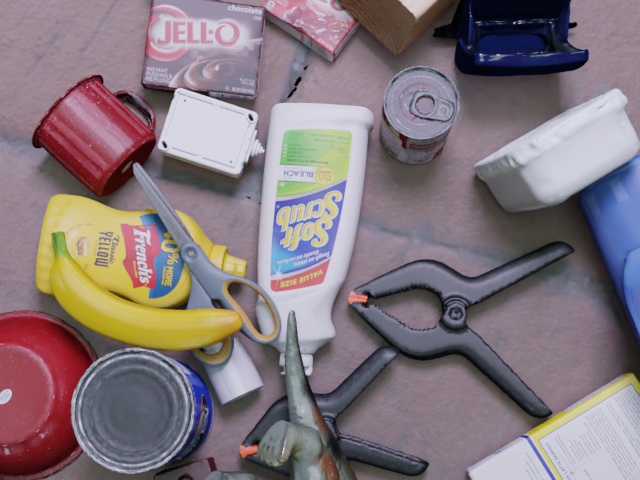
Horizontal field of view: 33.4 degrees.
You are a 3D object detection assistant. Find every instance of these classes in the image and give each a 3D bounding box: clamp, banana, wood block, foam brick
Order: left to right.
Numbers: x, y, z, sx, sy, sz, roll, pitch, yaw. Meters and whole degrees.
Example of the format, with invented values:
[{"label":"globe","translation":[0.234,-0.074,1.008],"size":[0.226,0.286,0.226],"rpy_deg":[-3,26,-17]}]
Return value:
[{"label":"banana","translation":[-0.166,0.061,0.944],"size":[0.198,0.037,0.070],"rpy_deg":[23,109,12]},{"label":"foam brick","translation":[-0.113,0.240,0.966],"size":[0.053,0.051,0.078],"rpy_deg":[-18,80,-2]},{"label":"clamp","translation":[0.014,0.182,0.980],"size":[0.171,0.039,0.120],"rpy_deg":[-23,81,5]},{"label":"wood block","translation":[0.119,-0.285,1.014],"size":[0.090,0.091,0.206],"rpy_deg":[44,75,4]},{"label":"clamp","translation":[0.130,0.080,0.995],"size":[0.210,0.036,0.164],"rpy_deg":[2,82,4]}]

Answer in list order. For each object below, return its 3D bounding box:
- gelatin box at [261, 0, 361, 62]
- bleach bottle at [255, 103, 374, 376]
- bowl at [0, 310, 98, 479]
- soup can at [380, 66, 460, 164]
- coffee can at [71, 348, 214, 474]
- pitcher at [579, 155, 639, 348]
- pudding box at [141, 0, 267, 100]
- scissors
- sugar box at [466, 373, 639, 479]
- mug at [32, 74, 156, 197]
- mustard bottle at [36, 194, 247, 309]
[{"label":"gelatin box","translation":[-0.002,-0.232,1.054],"size":[0.089,0.030,0.073],"rpy_deg":[35,82,6]},{"label":"bleach bottle","translation":[-0.007,0.001,1.000],"size":[0.102,0.068,0.251],"rpy_deg":[3,83,2]},{"label":"bowl","translation":[-0.284,0.143,0.985],"size":[0.162,0.055,0.162],"rpy_deg":[0,81,1]},{"label":"soup can","translation":[0.091,-0.114,0.996],"size":[0.068,0.102,0.068],"rpy_deg":[0,80,1]},{"label":"coffee can","translation":[-0.151,0.150,0.937],"size":[0.103,0.140,0.103],"rpy_deg":[0,80,1]},{"label":"pitcher","translation":[0.323,0.044,0.946],"size":[0.145,0.149,0.243],"rpy_deg":[-23,77,-2]},{"label":"pudding box","translation":[-0.112,-0.186,1.032],"size":[0.113,0.039,0.090],"rpy_deg":[6,88,-9]},{"label":"scissors","translation":[-0.123,0.032,0.962],"size":[0.202,0.016,0.096],"rpy_deg":[42,92,1]},{"label":"sugar box","translation":[0.230,0.205,0.968],"size":[0.176,0.048,0.093],"rpy_deg":[-30,81,0]},{"label":"mug","translation":[-0.203,-0.101,1.015],"size":[0.081,0.093,0.117],"rpy_deg":[43,47,2]},{"label":"mustard bottle","translation":[-0.164,0.016,1.002],"size":[0.191,0.058,0.096],"rpy_deg":[8,82,2]}]
